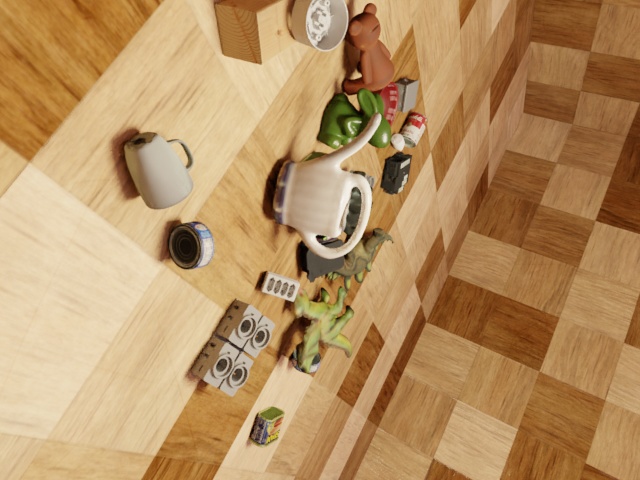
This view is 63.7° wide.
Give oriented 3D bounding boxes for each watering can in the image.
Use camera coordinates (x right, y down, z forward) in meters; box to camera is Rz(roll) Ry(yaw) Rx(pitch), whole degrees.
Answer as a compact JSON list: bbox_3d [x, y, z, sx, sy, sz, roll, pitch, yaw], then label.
[{"bbox_3d":[0.011,-0.128,1.152,0.224,0.343,0.105,14,17,8],"label":"watering can"}]

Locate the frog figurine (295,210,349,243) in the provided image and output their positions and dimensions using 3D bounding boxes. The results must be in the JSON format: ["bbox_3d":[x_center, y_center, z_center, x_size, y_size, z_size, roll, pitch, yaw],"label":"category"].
[{"bbox_3d":[0.004,-0.066,1.307,0.136,0.121,0.162,-30,17,16],"label":"frog figurine"}]

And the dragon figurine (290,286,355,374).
[{"bbox_3d":[-0.001,0.282,1.513,0.122,0.402,0.247,8,40,37],"label":"dragon figurine"}]
